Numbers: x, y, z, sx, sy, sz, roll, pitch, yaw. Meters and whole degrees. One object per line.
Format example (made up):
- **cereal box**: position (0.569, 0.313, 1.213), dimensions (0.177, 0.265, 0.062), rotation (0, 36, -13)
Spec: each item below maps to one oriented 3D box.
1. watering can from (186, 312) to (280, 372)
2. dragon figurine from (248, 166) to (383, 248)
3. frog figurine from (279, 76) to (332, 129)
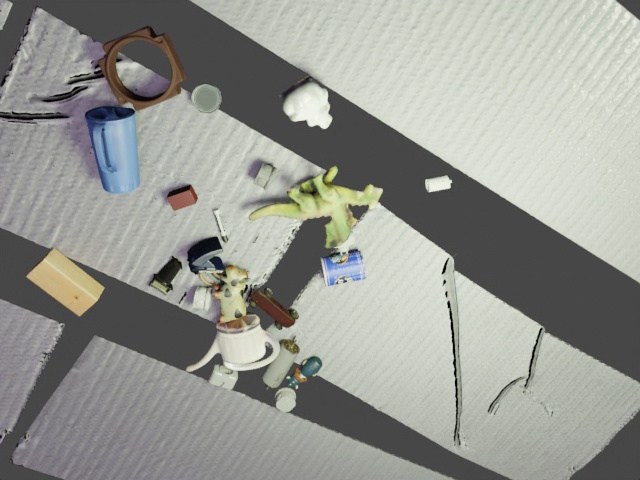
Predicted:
- **watering can**: position (-0.318, 0.371, 1.817), dimensions (0.348, 0.106, 0.220), rotation (-7, 112, -1)
- **dragon figurine**: position (0.005, -0.082, 1.630), dimensions (0.409, 0.123, 0.241), rotation (-30, 98, 5)
- **frog figurine**: position (-0.032, -0.394, 1.531), dimensions (0.138, 0.123, 0.158), rotation (-38, 101, -11)
